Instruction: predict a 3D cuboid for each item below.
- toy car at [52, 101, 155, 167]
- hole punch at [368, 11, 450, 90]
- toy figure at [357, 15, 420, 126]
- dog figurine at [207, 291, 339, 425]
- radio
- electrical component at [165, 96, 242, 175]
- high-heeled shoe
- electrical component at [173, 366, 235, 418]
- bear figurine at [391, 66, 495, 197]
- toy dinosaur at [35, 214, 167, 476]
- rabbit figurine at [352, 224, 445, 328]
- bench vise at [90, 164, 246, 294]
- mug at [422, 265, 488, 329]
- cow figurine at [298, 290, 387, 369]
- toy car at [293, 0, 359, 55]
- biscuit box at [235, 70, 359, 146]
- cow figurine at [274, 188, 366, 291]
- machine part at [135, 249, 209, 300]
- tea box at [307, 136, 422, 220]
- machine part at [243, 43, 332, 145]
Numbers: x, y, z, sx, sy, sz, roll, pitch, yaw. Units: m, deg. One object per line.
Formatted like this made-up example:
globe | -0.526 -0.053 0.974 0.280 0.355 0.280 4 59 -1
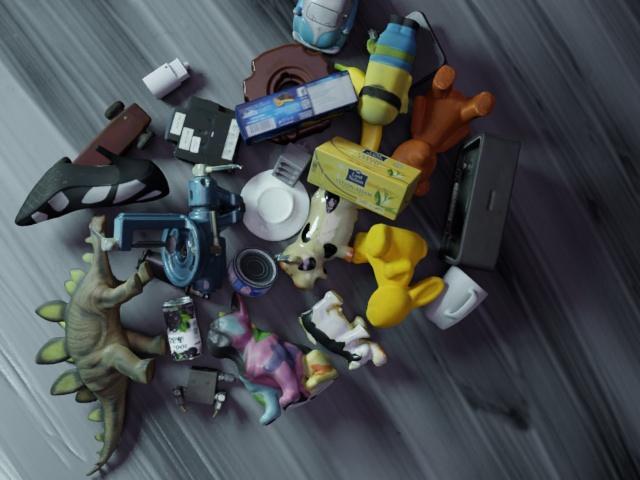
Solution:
toy car | -0.376 -0.153 0.939 0.089 0.053 0.202 43 92 -9
hole punch | 0.163 -0.333 0.968 0.116 0.092 0.142 -25 97 27
toy figure | 0.112 -0.284 0.905 0.082 0.089 0.180 27 110 31
dog figurine | -0.092 0.191 0.943 0.191 0.108 0.219 -17 66 -43
radio | 0.277 -0.064 0.950 0.073 0.131 0.229 12 91 -4
electrical component | -0.201 -0.186 0.949 0.134 0.058 0.115 17 88 -4
high-heeled shoe | -0.382 -0.069 0.910 0.249 0.086 0.145 -31 137 19
electrical component | -0.210 0.271 0.965 0.102 0.045 0.078 15 92 -5
bear figurine | 0.195 -0.183 0.946 0.120 0.132 0.196 35 83 -4
toy dinosaur | -0.372 0.190 0.924 0.199 0.105 0.470 -3 97 5
rabbit figurine | 0.129 0.073 0.952 0.162 0.122 0.173 18 69 -26
bench vise | -0.232 -0.019 0.870 0.240 0.129 0.223 -2 102 -44
mug | 0.242 0.113 0.970 0.080 0.110 0.107 38 100 -17
cow figurine | 0.042 0.178 0.971 0.098 0.068 0.167 -41 91 3
toy car | 0.019 -0.416 0.938 0.109 0.103 0.161 21 92 -6
biscuit box | -0.041 -0.219 0.900 0.203 0.063 0.059 -19 92 -5
cow figurine | -0.002 -0.003 0.956 0.127 0.085 0.194 17 93 -11
machine part | -0.257 0.055 0.962 0.139 0.039 0.084 16 98 -6
tea box | 0.077 -0.109 0.921 0.170 0.098 0.068 24 122 13
machine part | -0.051 -0.261 0.959 0.179 0.056 0.179 0 91 -5
